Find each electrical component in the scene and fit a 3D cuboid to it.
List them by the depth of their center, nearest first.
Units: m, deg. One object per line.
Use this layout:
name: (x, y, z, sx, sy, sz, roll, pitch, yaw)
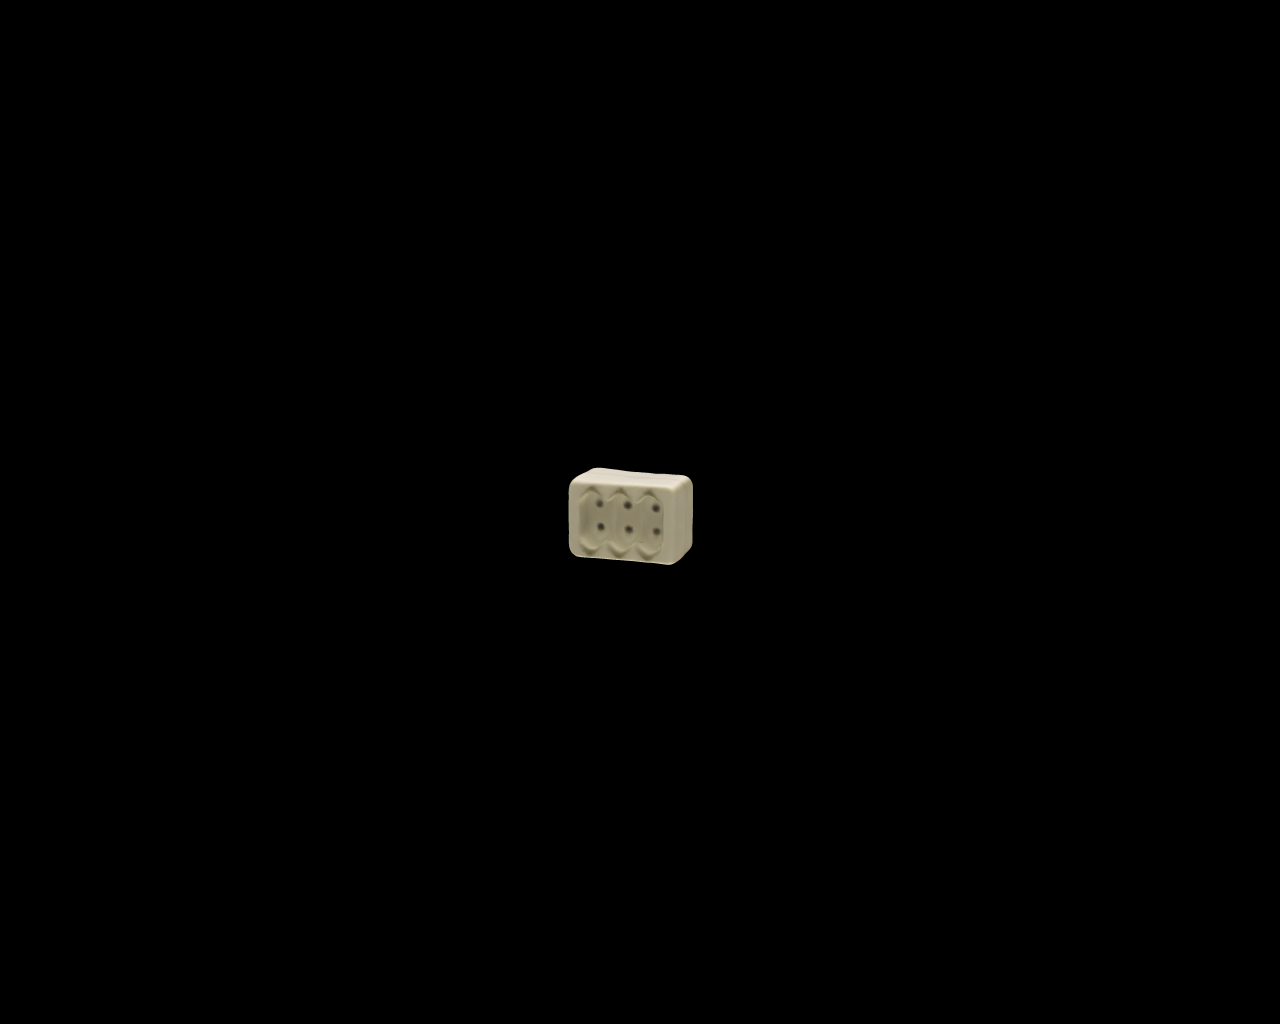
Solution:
electrical component: (0.001, -0.003, 0.650, 0.066, 0.047, 0.077, 5, 16, 18)
